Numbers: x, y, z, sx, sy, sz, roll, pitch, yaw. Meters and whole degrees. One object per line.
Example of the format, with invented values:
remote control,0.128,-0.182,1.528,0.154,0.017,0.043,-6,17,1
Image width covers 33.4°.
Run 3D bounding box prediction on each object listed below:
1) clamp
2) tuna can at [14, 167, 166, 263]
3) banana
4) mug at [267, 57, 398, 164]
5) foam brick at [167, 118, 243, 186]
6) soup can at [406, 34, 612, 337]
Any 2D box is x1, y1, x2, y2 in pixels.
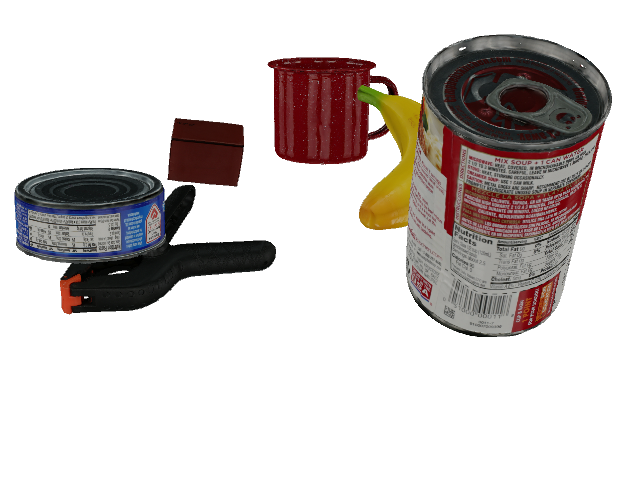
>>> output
clamp,-0.135,0.007,0.851,0.171,0.039,0.120,-17,36,-30
tuna can,-0.132,-0.016,0.615,0.086,0.034,0.086,1,18,-1
banana,0.060,-0.055,0.736,0.069,0.037,0.197,2,29,0
mug,0.012,-0.114,0.925,0.117,0.081,0.093,-5,17,-17
foam brick,-0.123,-0.096,1.155,0.078,0.051,0.053,5,30,-6
soup can,0.070,-0.019,0.418,0.068,0.102,0.068,0,44,0
